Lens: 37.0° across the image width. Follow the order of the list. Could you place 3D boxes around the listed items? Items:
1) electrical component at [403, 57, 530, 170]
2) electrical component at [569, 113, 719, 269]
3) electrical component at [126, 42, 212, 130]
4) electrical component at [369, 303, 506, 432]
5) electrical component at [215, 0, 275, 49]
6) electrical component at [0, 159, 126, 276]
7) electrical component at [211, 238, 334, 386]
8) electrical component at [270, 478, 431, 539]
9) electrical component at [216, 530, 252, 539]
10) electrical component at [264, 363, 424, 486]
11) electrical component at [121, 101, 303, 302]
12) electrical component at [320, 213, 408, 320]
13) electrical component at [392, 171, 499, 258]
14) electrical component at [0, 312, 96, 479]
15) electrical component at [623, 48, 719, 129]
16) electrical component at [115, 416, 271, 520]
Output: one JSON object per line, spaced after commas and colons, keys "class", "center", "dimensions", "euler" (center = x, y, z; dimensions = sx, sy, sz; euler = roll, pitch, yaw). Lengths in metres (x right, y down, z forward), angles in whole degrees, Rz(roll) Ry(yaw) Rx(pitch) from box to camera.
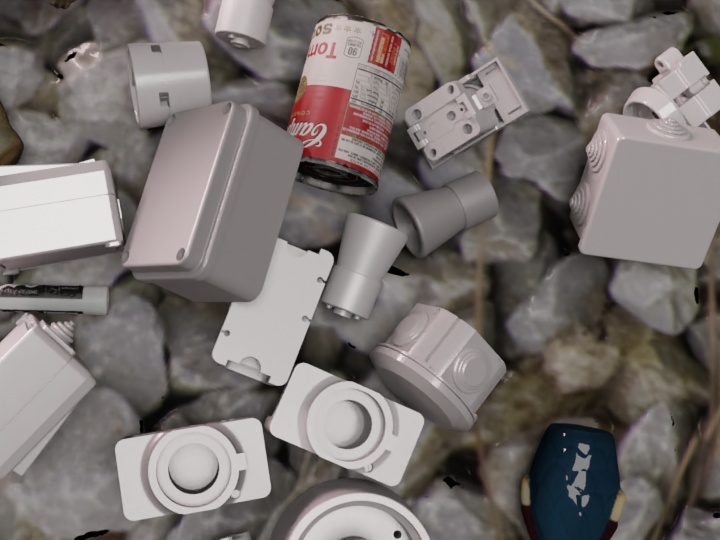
{"class": "electrical component", "center": [0.065, -0.102, 0.717], "dimensions": [0.081, 0.064, 0.042], "euler": [-31, 88, 31]}
{"class": "electrical component", "center": [0.197, -0.054, 0.728], "dimensions": [0.100, 0.048, 0.099], "euler": [7, 121, -9]}
{"class": "electrical component", "center": [-0.124, -0.121, 0.700], "dimensions": [0.047, 0.055, 0.055], "euler": [-9, 85, -14]}
{"class": "electrical component", "center": [0.050, 0.063, 0.696], "dimensions": [0.080, 0.080, 0.051], "euler": [41, 74, -3]}
{"class": "electrical component", "center": [-0.074, -0.182, 0.721], "dimensions": [0.044, 0.044, 0.065], "euler": [13, 87, -8]}
{"class": "electrical component", "center": [-0.199, -0.034, 0.673], "dimensions": [0.096, 0.062, 0.061], "euler": [-10, 86, -10]}
{"class": "electrical component", "center": [-0.058, 0.026, 0.693], "dimensions": [0.050, 0.056, 0.089], "euler": [22, 81, -6]}
{"class": "electrical component", "center": [-0.003, 0.189, 0.682], "dimensions": [0.108, 0.060, 0.108], "euler": [1, 84, -9]}
{"class": "electrical component", "center": [-0.081, 0.192, 0.680], "dimensions": [0.040, 0.040, 0.046], "euler": [-13, 80, -11]}
{"class": "electrical component", "center": [-0.011, 0.099, 0.693], "dimensions": [0.089, 0.056, 0.050], "euler": [24, 81, -6]}
{"class": "electrical component", "center": [-0.092, -0.041, 0.663], "dimensions": [0.057, 0.078, 0.113], "euler": [29, 70, -40]}
{"class": "electrical component", "center": [0.000, 0.000, 0.714], "dimensions": [0.044, 0.044, 0.065], "euler": [22, 85, -6]}
{"class": "electrical component", "center": [0.060, -0.040, 0.728], "dimensions": [0.065, 0.044, 0.044], "euler": [-24, 88, -16]}
{"class": "electrical component", "center": [-0.203, 0.073, 0.657], "dimensions": [0.096, 0.062, 0.061], "euler": [-47, 107, -11]}
{"class": "electrical component", "center": [0.220, -0.116, 0.760], "dimensions": [0.055, 0.048, 0.066], "euler": [-37, 91, -19]}
{"class": "electrical component", "center": [-0.105, 0.123, 0.675], "dimensions": [0.089, 0.056, 0.050], "euler": [-8, 85, -10]}
